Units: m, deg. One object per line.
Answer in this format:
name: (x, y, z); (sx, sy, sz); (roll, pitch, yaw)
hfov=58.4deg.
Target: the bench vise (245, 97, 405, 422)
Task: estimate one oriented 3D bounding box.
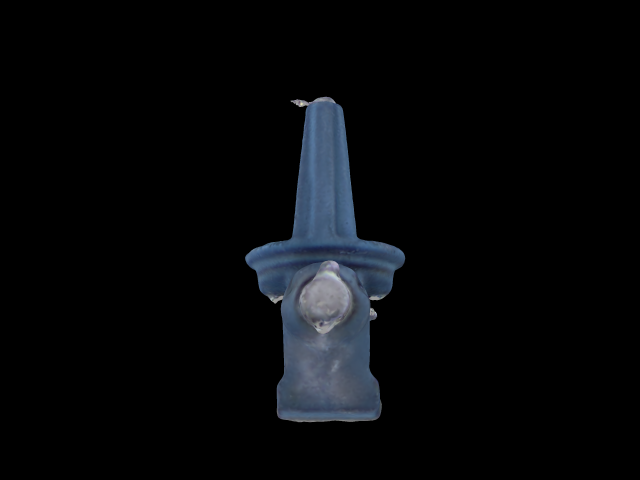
bench vise: (0.015, 0.001, 0.404); (0.122, 0.220, 0.207); (-1, 5, -18)
